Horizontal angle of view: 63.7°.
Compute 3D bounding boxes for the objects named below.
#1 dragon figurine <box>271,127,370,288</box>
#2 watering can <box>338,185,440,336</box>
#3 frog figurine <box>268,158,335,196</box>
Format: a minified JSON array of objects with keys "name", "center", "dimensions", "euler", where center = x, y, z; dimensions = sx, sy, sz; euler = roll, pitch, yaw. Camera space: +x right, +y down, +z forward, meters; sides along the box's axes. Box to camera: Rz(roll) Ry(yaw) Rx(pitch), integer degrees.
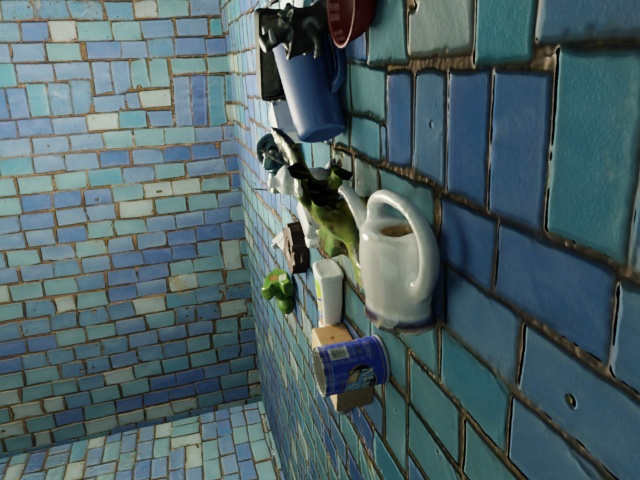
[{"name":"dragon figurine","center":[0.003,-0.057,1.128],"dimensions":[0.418,0.123,0.237],"euler":[52,155,35]},{"name":"watering can","center":[0.107,0.021,0.857],"dimensions":[0.351,0.104,0.222],"euler":[-142,45,-69]},{"name":"frog figurine","center":[-0.044,-0.131,1.263],"dimensions":[0.136,0.160,0.123],"euler":[152,108,-75]}]
